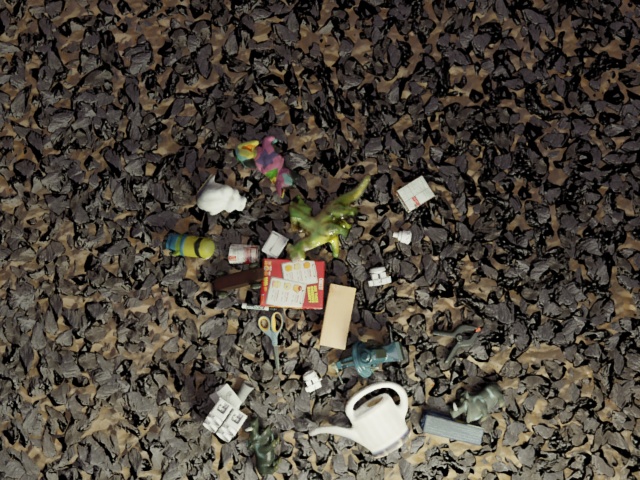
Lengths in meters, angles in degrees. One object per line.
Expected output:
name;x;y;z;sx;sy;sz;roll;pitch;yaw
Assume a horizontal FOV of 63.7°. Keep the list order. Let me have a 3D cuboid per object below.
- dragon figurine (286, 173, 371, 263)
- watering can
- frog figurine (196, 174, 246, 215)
dragon figurine;0.005;-0.090;1.792;0.243;0.120;0.417;21;69;5
watering can;0.154;0.623;1.720;0.348;0.103;0.225;-32;87;-3
frog figurine;-0.345;-0.137;1.790;0.159;0.125;0.135;37;120;-6
